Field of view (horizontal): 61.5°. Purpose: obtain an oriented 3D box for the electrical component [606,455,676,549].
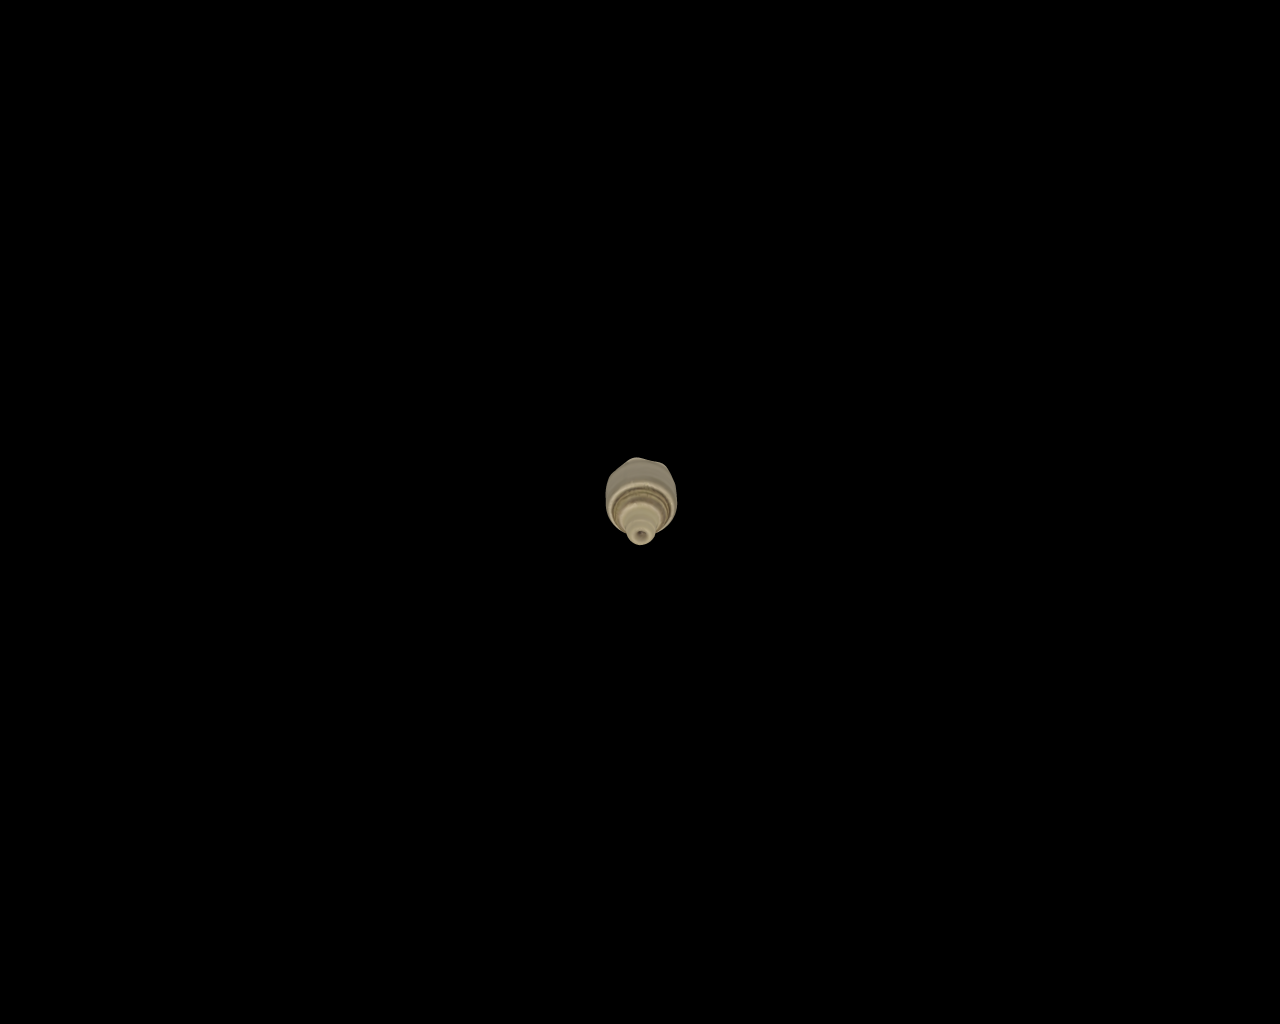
[{"bbox_3d":[0.001,-0.003,0.650,0.043,0.043,0.062,0,34,0],"label":"electrical component"}]
